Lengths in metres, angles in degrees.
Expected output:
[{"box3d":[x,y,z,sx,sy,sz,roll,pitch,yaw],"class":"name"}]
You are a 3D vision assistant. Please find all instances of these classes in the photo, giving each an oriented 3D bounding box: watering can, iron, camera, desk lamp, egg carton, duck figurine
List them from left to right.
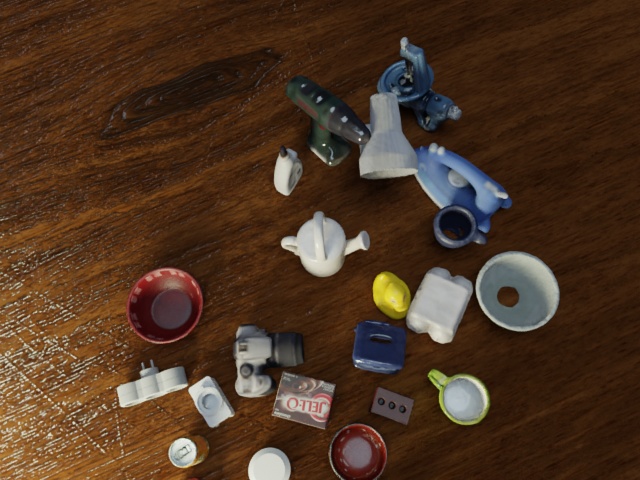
[{"box3d":[-0.101,0.238,1.151,0.137,0.101,0.143,-4,72,0],"class":"camera"},{"box3d":[0.011,0.002,1.173,0.173,0.194,0.101,-20,73,-5],"class":"watering can"},{"box3d":[0.136,-0.204,1.225,0.118,0.213,0.203,-5,72,0],"class":"desk lamp"},{"box3d":[0.152,0.110,1.193,0.077,0.086,0.104,-23,73,-6],"class":"duck figurine"},{"box3d":[0.248,0.134,1.191,0.107,0.069,0.150,24,75,9],"class":"egg carton"},{"box3d":[0.295,-0.140,1.238,0.258,0.141,0.119,41,78,13],"class":"iron"}]

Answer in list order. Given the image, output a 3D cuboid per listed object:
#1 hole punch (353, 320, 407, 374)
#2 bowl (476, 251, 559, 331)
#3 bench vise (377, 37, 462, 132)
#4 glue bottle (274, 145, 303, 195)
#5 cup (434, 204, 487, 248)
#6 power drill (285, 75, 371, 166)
[{"box3d":[0.118,0.213,1.158,0.108,0.091,0.101,8,73,4],"class":"hole punch"},{"box3d":[0.402,0.112,1.192,0.167,0.075,0.167,0,73,1],"class":"bowl"},{"box3d":[0.229,-0.352,1.266,0.207,0.220,0.121,19,74,8],"class":"bench vise"},{"box3d":[-0.072,-0.162,1.238,0.037,0.173,0.078,29,76,10],"class":"glue bottle"},{"box3d":[0.295,-0.014,1.223,0.117,0.095,0.092,26,75,9],"class":"cup"},{"box3d":[0.021,-0.248,1.244,0.229,0.208,0.076,43,79,13],"class":"power drill"}]
